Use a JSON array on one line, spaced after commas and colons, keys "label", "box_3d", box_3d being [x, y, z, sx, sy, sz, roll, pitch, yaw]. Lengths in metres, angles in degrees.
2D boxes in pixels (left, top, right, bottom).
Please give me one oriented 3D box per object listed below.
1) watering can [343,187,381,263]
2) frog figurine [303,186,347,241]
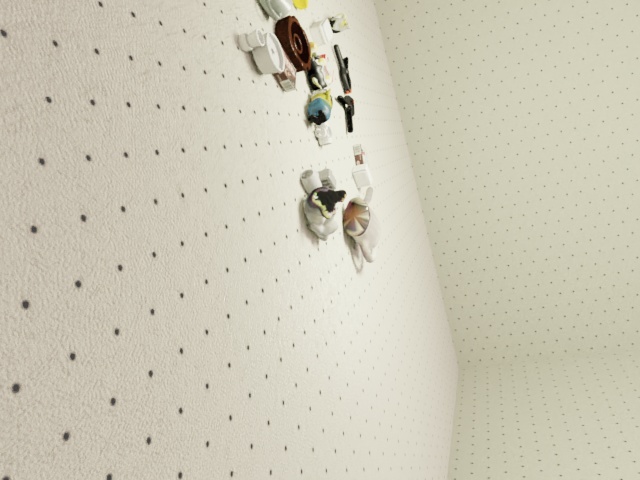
[{"label": "watering can", "box_3d": [0.164, -0.089, 1.933, 0.103, 0.355, 0.221, -12, -30, 20]}, {"label": "frog figurine", "box_3d": [0.005, -0.077, 1.537, 0.122, 0.141, 0.156, 15, -35, -5]}]
